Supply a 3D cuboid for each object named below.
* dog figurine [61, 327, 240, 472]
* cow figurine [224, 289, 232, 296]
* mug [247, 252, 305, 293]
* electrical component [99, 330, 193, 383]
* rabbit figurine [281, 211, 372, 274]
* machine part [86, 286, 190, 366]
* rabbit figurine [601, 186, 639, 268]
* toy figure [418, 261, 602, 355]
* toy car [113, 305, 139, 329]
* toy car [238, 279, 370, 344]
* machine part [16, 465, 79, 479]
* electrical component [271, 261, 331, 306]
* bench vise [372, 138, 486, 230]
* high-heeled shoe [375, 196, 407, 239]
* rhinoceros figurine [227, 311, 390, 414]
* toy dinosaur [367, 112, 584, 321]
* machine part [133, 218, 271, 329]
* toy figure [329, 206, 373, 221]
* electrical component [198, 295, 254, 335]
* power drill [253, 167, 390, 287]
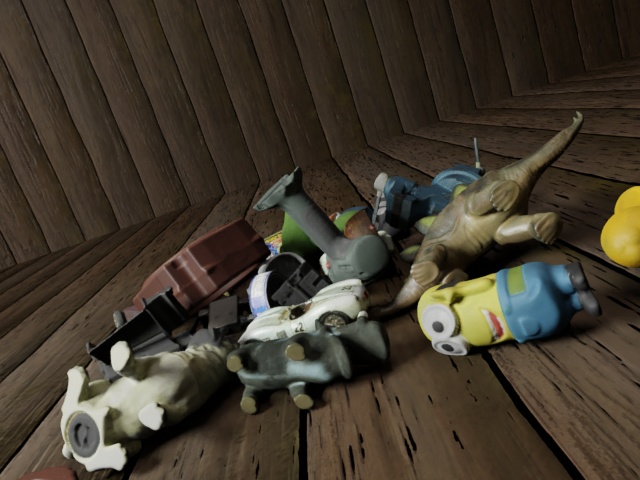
[{"bbox_3d":[-0.191,0.187,0.647,0.172,0.121,0.190,-29,-14,19],"label":"dog figurine"},{"bbox_3d":[-0.199,0.063,1.115,0.127,0.085,0.195,-15,12,39],"label":"cow figurine"},{"bbox_3d":[-0.079,0.070,0.953,0.109,0.080,0.107,-36,8,-13],"label":"mug"},{"bbox_3d":[-0.238,0.179,0.767,0.134,0.058,0.115,-26,17,-25],"label":"electrical component"},{"bbox_3d":[0.014,-0.012,1.033,0.170,0.121,0.159,-17,20,19],"label":"rabbit figurine"},{"bbox_3d":[-0.254,0.124,0.748,0.139,0.084,0.039,-32,50,-13],"label":"machine part"},{"bbox_3d":[0.389,-0.023,0.588,0.173,0.121,0.162,-19,9,3],"label":"rabbit figurine"},{"bbox_3d":[0.192,0.071,0.569,0.180,0.082,0.089,-21,-7,24],"label":"toy figure"},{"bbox_3d":[-0.325,0.144,1.021,0.089,0.053,0.202,-17,6,-37],"label":"toy car"},{"bbox_3d":[-0.027,0.109,0.723,0.202,0.056,0.073,-22,12,19],"label":"toy car"},{"bbox_3d":[-0.286,0.275,0.463,0.179,0.056,0.179,-17,13,4],"label":"machine part"},{"bbox_3d":[-0.014,0.075,0.819,0.047,0.075,0.119,-48,-5,32],"label":"electrical component"},{"bbox_3d":[0.223,-0.085,0.968,0.224,0.128,0.240,16,38,33],"label":"bench vise"},{"bbox_3d":[0.139,-0.039,1.145,0.145,0.086,0.249,-54,3,-11],"label":"high-heeled shoe"},{"bbox_3d":[-0.013,0.138,0.616,0.190,0.073,0.112,-16,3,18],"label":"rhinoceros figurine"},{"bbox_3d":[0.231,-0.036,0.756,0.471,0.105,0.199,-38,12,-3],"label":"toy dinosaur"},{"bbox_3d":[-0.195,0.058,0.893,0.201,0.087,0.201,-39,-3,42],"label":"machine part"},{"bbox_3d":[0.052,-0.041,1.228,0.155,0.064,0.058,-12,53,43],"label":"toy figure"},{"bbox_3d":[-0.149,0.126,0.888,0.102,0.045,0.078,-21,42,1],"label":"electrical component"},{"bbox_3d":[-0.002,-0.002,0.796,0.086,0.207,0.232,-42,7,-16],"label":"power drill"}]
